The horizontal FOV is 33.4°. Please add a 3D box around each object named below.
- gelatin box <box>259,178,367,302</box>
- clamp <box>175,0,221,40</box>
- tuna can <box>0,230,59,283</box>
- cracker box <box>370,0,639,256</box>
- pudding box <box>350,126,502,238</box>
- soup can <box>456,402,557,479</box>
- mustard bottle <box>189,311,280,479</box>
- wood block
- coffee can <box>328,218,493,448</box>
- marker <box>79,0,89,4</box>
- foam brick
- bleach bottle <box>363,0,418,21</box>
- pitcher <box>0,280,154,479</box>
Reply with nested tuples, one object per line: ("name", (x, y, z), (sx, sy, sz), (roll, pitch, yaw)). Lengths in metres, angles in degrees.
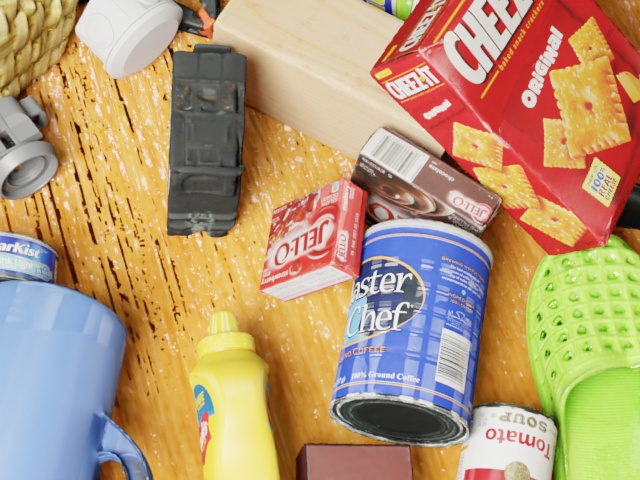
("gelatin box", (-0.005, 0.001, 0.815), (0.030, 0.089, 0.073), (27, 59, -33))
("clamp", (-0.135, -0.253, 0.931), (0.171, 0.039, 0.120), (44, 93, 9))
("tuna can", (-0.233, 0.025, 0.769), (0.086, 0.086, 0.034), (2, 67, -8))
("cracker box", (0.165, -0.118, 0.822), (0.213, 0.072, 0.164), (43, 63, -19))
("pudding box", (0.077, -0.029, 0.842), (0.113, 0.090, 0.039), (35, 62, 9))
("soup can", (0.131, 0.176, 0.766), (0.068, 0.068, 0.102), (16, 63, -2))
("mustard bottle", (-0.057, 0.140, 0.736), (0.058, 0.096, 0.191), (-4, 66, -10))
("wood block", (0.021, -0.137, 0.883), (0.206, 0.091, 0.090), (27, 64, 5))
("coffee can", (0.068, 0.069, 0.786), (0.103, 0.103, 0.140), (13, 64, -3))
("marker", (-0.246, -0.243, 0.931), (0.121, 0.020, 0.020), (35, 64, 8))
("foam brick", (0.024, 0.175, 0.757), (0.078, 0.053, 0.051), (2, 65, -8))
("bleach bottle", (0.035, -0.214, 0.929), (0.251, 0.102, 0.068), (16, 57, 8))
("pitcher", (-0.193, 0.154, 0.692), (0.149, 0.145, 0.242), (28, 56, -28))
